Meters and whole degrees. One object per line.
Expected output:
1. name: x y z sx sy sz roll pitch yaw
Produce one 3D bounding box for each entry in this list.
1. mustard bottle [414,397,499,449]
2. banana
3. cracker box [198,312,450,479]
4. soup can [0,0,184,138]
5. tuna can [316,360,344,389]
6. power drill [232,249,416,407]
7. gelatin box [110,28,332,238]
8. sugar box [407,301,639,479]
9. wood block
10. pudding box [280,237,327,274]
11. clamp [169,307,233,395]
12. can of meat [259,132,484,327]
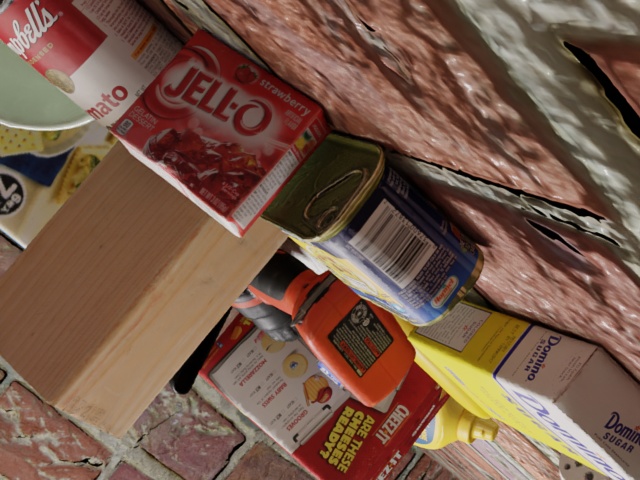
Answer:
1. mustard bottle: 0.093 0.164 1.099 0.192 0.058 0.096 18 124 27
2. banana: 0.101 0.099 0.871 0.070 0.037 0.197 28 166 50
3. cracker box: 0.006 0.133 1.054 0.214 0.164 0.072 36 174 29
4. soup can: -0.129 -0.113 0.604 0.102 0.068 0.069 42 173 -23
5. tuna can: 0.035 0.092 0.966 0.034 0.086 0.086 40 173 8
6. power drill: -0.019 0.045 0.763 0.188 0.057 0.184 28 164 45
7. gelatin box: -0.051 -0.056 0.541 0.089 0.073 0.030 37 172 25
8. sugar box: 0.129 0.087 0.628 0.093 0.048 0.176 42 173 -19
9. wood block: -0.103 0.008 0.662 0.091 0.206 0.090 35 172 30
10. pudding box: -0.005 0.001 0.803 0.114 0.039 0.090 30 166 40
11. clamp: -0.072 0.038 1.041 0.036 0.165 0.210 46 -147 -44
12. can of meat: 0.024 -0.006 0.545 0.083 0.057 0.102 41 173 -26
